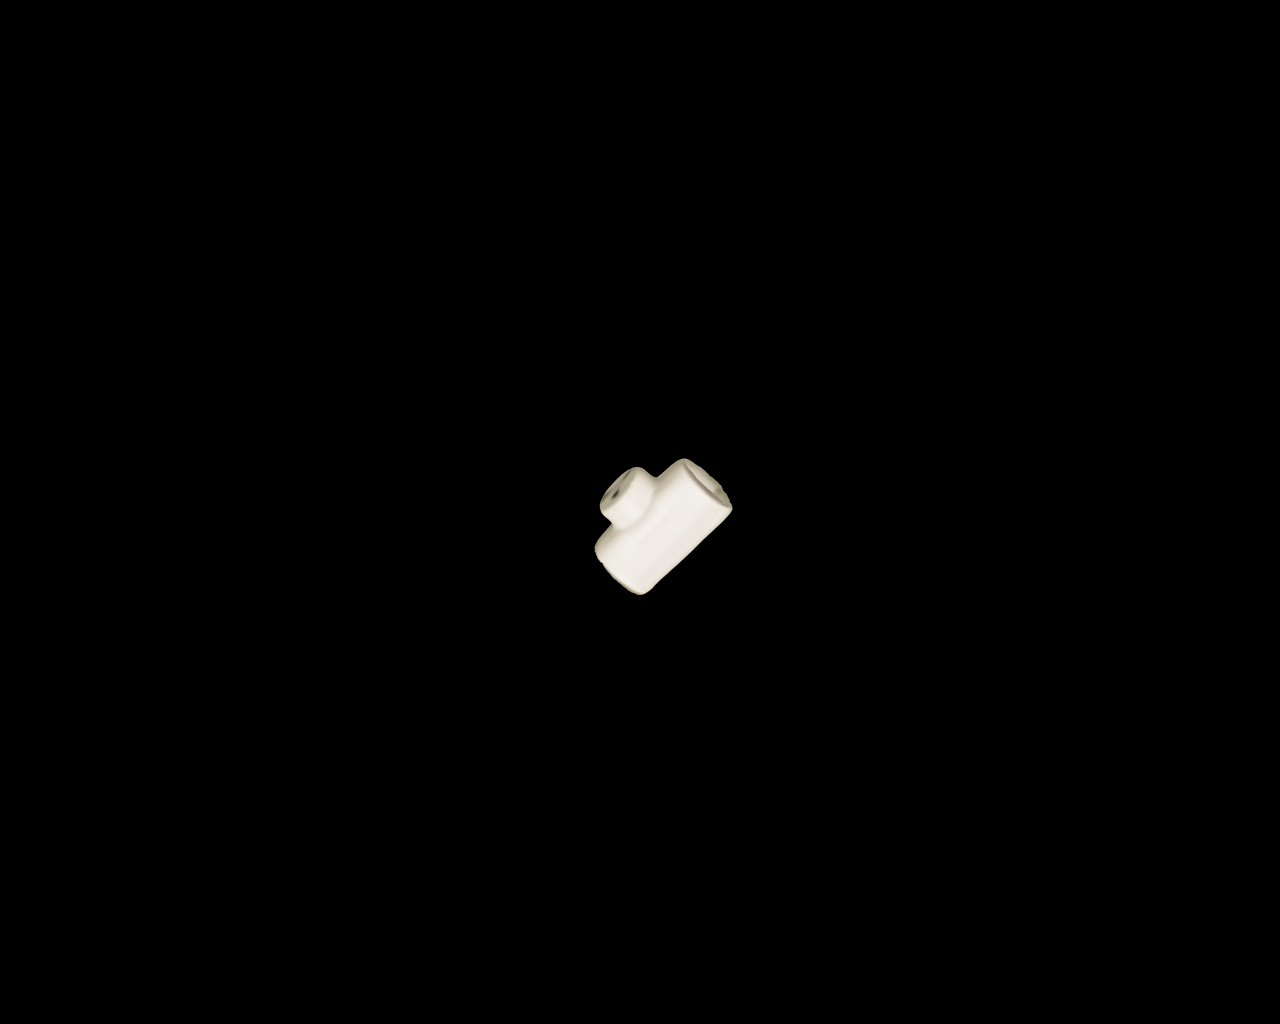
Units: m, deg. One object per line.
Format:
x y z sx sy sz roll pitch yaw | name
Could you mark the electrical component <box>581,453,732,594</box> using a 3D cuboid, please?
0.001 -0.003 0.650 0.079 0.077 0.043 41 16 -14 | electrical component
